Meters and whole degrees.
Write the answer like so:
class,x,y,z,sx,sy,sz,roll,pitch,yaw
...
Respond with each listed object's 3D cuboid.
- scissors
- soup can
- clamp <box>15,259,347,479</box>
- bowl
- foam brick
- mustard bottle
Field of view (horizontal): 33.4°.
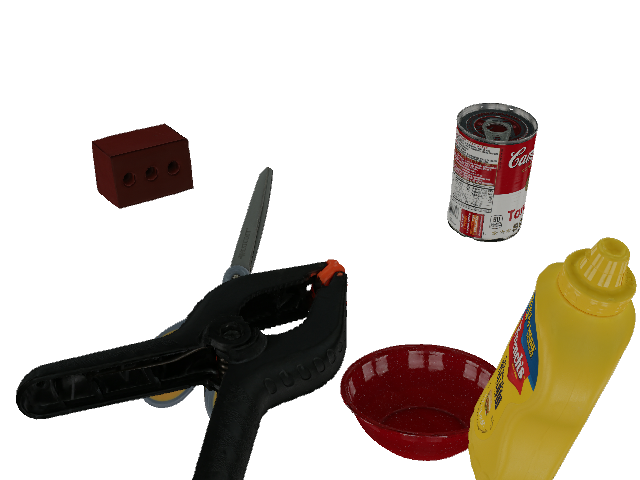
class,x,y,z,sx,sy,sz,roll,pitch,yaw
scissors,-0.077,0.037,0.735,0.096,0.202,0.016,-6,-32,2
soup can,0.146,-0.058,0.921,0.068,0.102,0.068,1,35,-1
clamp,-0.038,0.063,0.492,0.171,0.039,0.120,-28,51,-32
bowl,0.100,0.163,1.028,0.162,0.055,0.162,-1,25,0
foam brick,-0.166,-0.070,0.995,0.078,0.053,0.051,-18,31,-25
mustard bottle,0.140,0.071,0.632,0.058,0.192,0.096,15,45,1
